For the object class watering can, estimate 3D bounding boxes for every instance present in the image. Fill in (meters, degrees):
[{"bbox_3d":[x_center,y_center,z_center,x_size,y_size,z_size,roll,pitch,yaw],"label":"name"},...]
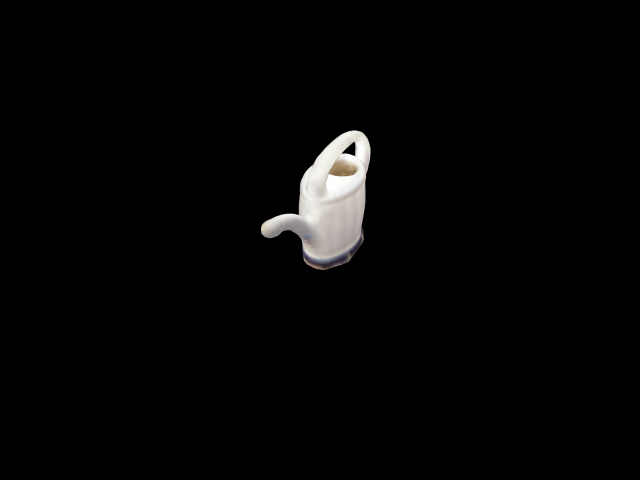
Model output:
[{"bbox_3d":[0.003,-0.043,0.850,0.104,0.219,0.355,17,42,21],"label":"watering can"}]
